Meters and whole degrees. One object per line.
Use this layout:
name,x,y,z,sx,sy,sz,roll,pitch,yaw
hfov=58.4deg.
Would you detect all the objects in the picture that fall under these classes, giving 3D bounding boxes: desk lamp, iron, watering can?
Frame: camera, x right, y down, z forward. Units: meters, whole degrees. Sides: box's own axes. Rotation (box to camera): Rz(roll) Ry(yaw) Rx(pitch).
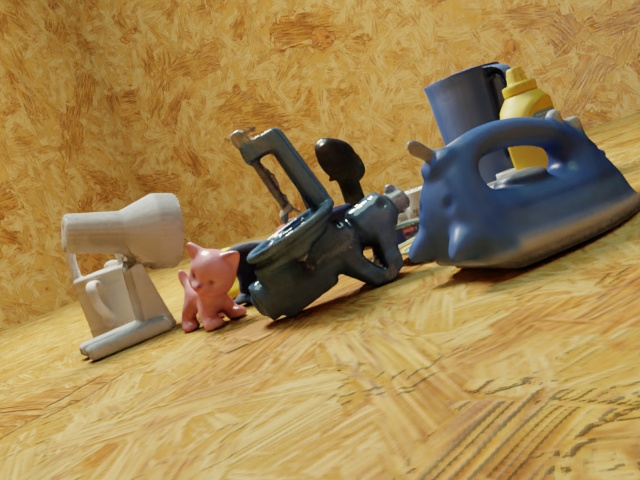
desk lamp,-0.293,0.045,0.880,0.204,0.213,0.117,-22,6,-33
iron,0.204,-0.061,0.567,0.259,0.141,0.118,-21,5,-19
watering can,-0.377,0.074,1.003,0.101,0.194,0.172,-21,5,-26

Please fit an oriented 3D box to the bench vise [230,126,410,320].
bench vise,-0.009,-0.038,0.672,0.208,0.220,0.121,-21,5,-28

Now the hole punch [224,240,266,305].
hole punch,-0.085,0.040,0.864,0.108,0.091,0.101,-16,5,30

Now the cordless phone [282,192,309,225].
cordless phone,-0.037,-0.071,1.409,0.147,0.185,0.094,-15,6,42

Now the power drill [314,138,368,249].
power drill,0.057,-0.087,1.056,0.075,0.208,0.230,-18,5,13

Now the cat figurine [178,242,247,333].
cat figurine,-0.152,0.057,0.768,0.067,0.118,0.127,-23,6,-41

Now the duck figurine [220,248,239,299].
duck figurine,-0.156,0.056,0.997,0.104,0.086,0.078,-15,6,40

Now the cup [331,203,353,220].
cup,0.008,0.003,0.900,0.118,0.095,0.091,-19,5,-6

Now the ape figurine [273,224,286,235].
ape figurine,-0.055,0.018,1.004,0.076,0.092,0.077,-20,5,-18
